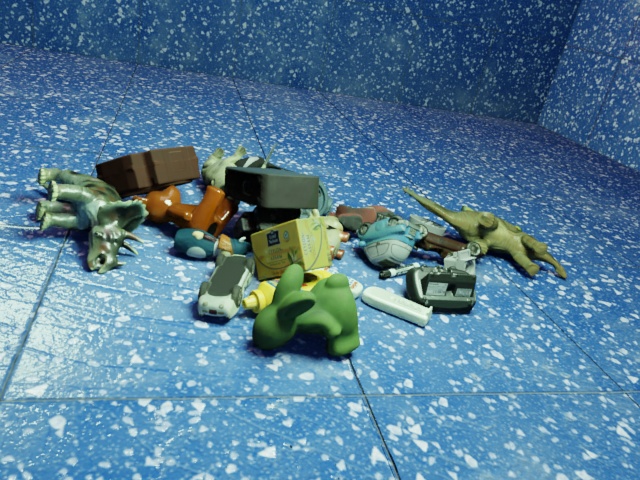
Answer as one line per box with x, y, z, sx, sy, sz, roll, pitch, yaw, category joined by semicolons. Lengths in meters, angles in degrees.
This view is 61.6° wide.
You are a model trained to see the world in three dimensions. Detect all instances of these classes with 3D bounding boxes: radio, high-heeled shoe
-0.112;-0.115;1.160;0.131;0.073;0.230;-2;11;-33;radio
-0.122;-0.164;1.491;0.249;0.086;0.145;4;25;-29;high-heeled shoe

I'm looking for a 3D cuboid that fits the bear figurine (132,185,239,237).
-0.301;-0.075;1.189;0.196;0.132;0.120;28;-9;22;bear figurine

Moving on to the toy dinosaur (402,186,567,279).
0.425;-0.024;1.393;0.472;0.105;0.198;29;13;4;toy dinosaur

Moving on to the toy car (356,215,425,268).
0.157;0.012;1.215;0.109;0.103;0.162;24;-25;-34;toy car

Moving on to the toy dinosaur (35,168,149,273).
-0.483;-0.077;1.127;0.192;0.131;0.405;10;17;-34;toy dinosaur

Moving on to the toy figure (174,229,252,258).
-0.219;0.014;1.103;0.155;0.057;0.064;10;-9;-1;toy figure

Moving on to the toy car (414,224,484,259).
0.290;0.015;1.287;0.202;0.053;0.089;19;-20;-7;toy car

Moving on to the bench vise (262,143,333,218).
-0.070;-0.123;1.355;0.223;0.129;0.241;38;11;-5;bench vise

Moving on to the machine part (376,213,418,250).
0.191;-0.017;1.336;0.139;0.084;0.039;18;-7;-26;machine part

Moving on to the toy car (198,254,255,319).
-0.171;0.080;0.995;0.074;0.056;0.202;6;23;2;toy car

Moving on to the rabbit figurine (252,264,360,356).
-0.027;0.126;0.876;0.170;0.158;0.121;-16;44;-19;rabbit figurine

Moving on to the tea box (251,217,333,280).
-0.058;0.019;1.032;0.068;0.098;0.170;-9;-6;-37;tea box

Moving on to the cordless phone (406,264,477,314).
0.240;0.085;1.158;0.147;0.088;0.184;4;15;-15;cordless phone

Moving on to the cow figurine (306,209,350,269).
-0.003;-0.004;1.217;0.127;0.085;0.195;24;28;11;cow figurine

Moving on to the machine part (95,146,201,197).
-0.401;-0.159;1.270;0.202;0.087;0.201;-6;9;33;machine part

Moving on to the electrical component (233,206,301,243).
-0.117;-0.026;1.165;0.134;0.115;0.058;-3;66;-28;electrical component

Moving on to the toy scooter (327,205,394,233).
0.097;-0.054;1.372;0.184;0.075;0.135;-2;10;-39;toy scooter

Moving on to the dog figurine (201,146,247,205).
-0.269;-0.144;1.393;0.172;0.121;0.190;-16;32;34;dog figurine
